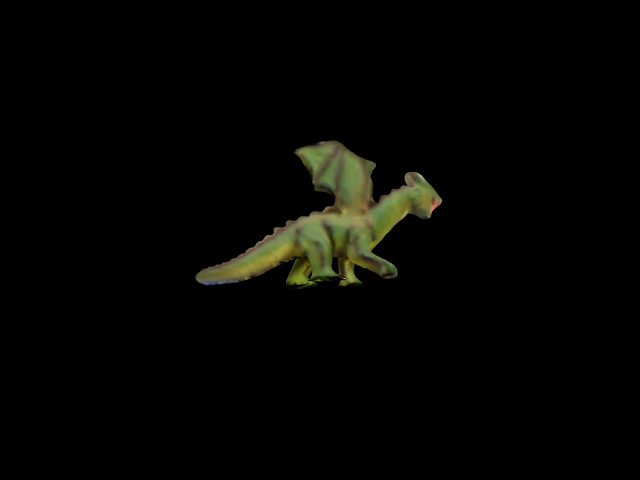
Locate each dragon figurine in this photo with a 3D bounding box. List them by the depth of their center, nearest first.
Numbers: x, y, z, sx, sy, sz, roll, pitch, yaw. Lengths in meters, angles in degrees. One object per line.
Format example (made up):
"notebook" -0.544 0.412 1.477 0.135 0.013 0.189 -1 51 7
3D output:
"dragon figurine" 0.003 -0.043 0.850 0.410 0.245 0.121 0 -11 -2
